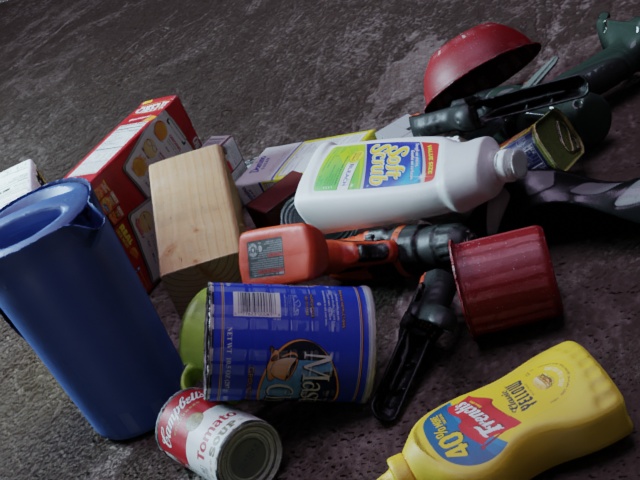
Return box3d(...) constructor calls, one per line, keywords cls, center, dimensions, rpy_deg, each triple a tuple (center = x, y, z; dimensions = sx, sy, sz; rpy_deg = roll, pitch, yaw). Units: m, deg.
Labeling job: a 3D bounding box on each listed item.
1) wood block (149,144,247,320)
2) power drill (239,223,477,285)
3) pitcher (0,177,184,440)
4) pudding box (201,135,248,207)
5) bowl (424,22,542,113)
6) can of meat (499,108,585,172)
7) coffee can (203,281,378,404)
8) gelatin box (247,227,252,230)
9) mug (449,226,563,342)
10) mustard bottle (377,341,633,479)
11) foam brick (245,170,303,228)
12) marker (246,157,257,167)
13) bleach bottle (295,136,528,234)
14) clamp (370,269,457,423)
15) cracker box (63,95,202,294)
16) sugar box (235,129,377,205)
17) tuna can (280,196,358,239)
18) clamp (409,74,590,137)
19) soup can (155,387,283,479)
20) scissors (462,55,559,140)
box3d(cls="wood block", center=(-0.129, -0.006, 1.192), dimensions=(0.090, 0.091, 0.206), rpy_deg=(-17, 39, 0))
box3d(cls="power drill", center=(0.032, 0.014, 1.013), dimensions=(0.187, 0.057, 0.185), rpy_deg=(1, -9, -45))
box3d(cls="pitcher", center=(-0.232, 0.072, 1.026), dimensions=(0.145, 0.243, 0.149), rpy_deg=(-30, 27, -9))
box3d(cls="pudding box", center=(-0.134, -0.069, 1.362), dimensions=(0.039, 0.090, 0.113), rpy_deg=(-2, 35, 35))
box3d(cls="bowl", center=(0.186, -0.217, 1.301), dimensions=(0.162, 0.055, 0.162), rpy_deg=(-27, -8, -4))
box3d(cls="can of meat", center=(0.212, -0.083, 1.090), dimensions=(0.084, 0.057, 0.101), rpy_deg=(-33, 2, 34))
box3d(cls="coffee can", center=(-0.028, 0.089, 0.921), dimensions=(0.140, 0.103, 0.103), rpy_deg=(2, 26, -8))
box3d(cls="gelatin box", center=(-0.126, 0.010, 1.281), dimensions=(0.073, 0.030, 0.089), rpy_deg=(-39, 30, -24))
box3d(cls="mug", center=(0.163, 0.030, 0.938), dimensions=(0.081, 0.093, 0.117), rpy_deg=(-14, 23, 11))
box3d(cls="mustard bottle", center=(0.125, 0.148, 0.791), dimensions=(0.191, 0.058, 0.096), rpy_deg=(-27, 28, -1))
box3d(cls="foam brick", center=(-0.038, -0.037, 1.266), dimensions=(0.078, 0.053, 0.051), rpy_deg=(-38, 29, -21))
box3d(cls="marker", center=(-0.096, -0.100, 1.462), dimensions=(0.121, 0.020, 0.020), rpy_deg=(-21, 27, 10))
box3d(cls="bleach bottle", center=(0.093, -0.065, 1.060), dimensions=(0.251, 0.068, 0.102), rpy_deg=(-7, 46, 42))
box3d(cls="clamp", center=(0.094, 0.069, 0.926), dimensions=(0.120, 0.039, 0.171), rpy_deg=(-53, 8, 37))
box3d(cls="cracker box", center=(-0.220, -0.055, 1.330), dimensions=(0.072, 0.164, 0.213), rpy_deg=(-4, 34, 32))
box3d(cls="sugar box", center=(-0.013, -0.088, 1.343), dimensions=(0.177, 0.048, 0.093), rpy_deg=(-8, 31, 38))
box3d(cls="tuna can", center=(-0.002, -0.012, 1.166), dimensions=(0.086, 0.034, 0.086), rpy_deg=(4, 48, -5))
box3d(cls="clamp", center=(0.151, -0.129, 1.107), dimensions=(0.164, 0.036, 0.210), rpy_deg=(-18, 6, -35))
box3d(cls="soup can", center=(-0.087, 0.173, 0.918), dimensions=(0.068, 0.068, 0.102), rpy_deg=(-40, 31, -25))
box3d(cls="scissors", center=(0.187, -0.111, 1.159), dimensions=(0.202, 0.016, 0.096), rpy_deg=(-39, 34, 33))
